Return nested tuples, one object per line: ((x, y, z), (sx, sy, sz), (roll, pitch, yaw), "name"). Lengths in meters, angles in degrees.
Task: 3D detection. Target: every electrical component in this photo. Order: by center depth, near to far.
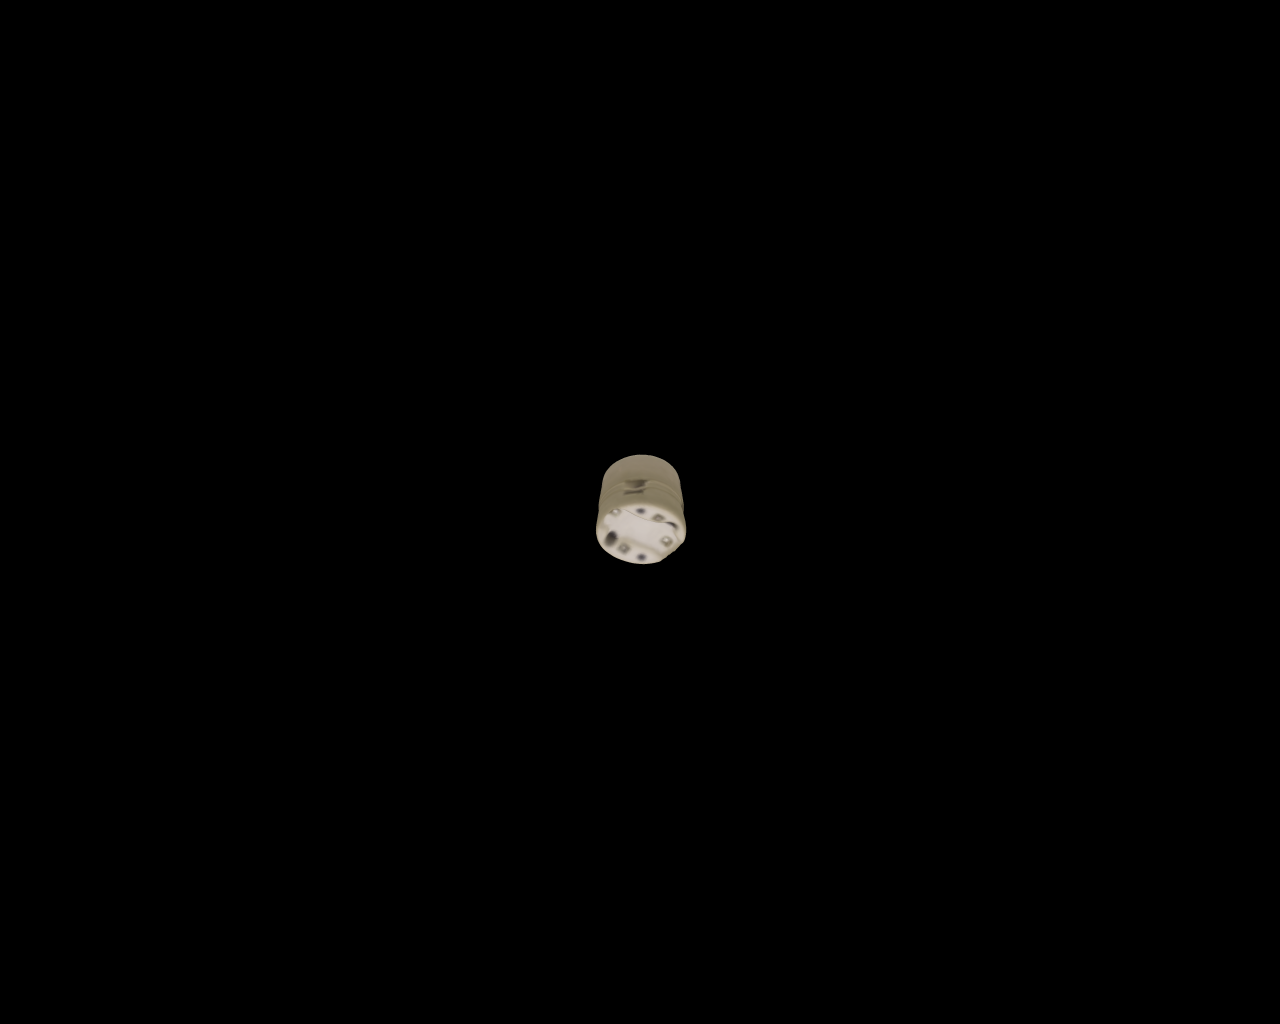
((0.001, -0.003, 0.650), (0.055, 0.055, 0.047), (0, 45, 0), "electrical component")
